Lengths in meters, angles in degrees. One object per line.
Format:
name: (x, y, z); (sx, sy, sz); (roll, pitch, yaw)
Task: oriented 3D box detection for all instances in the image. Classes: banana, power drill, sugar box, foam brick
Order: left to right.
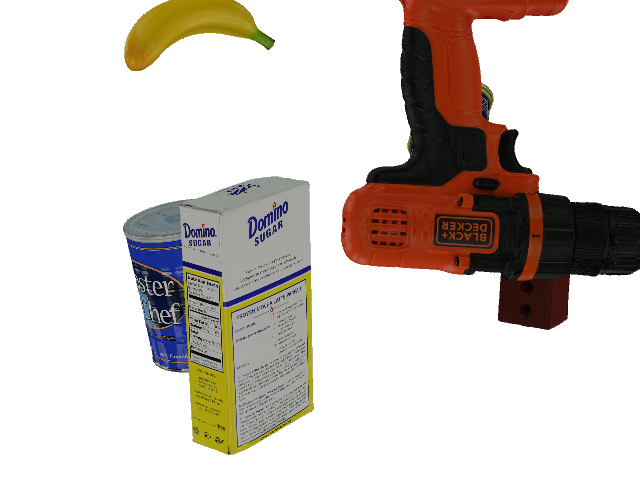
banana: (-0.123, -0.203, 1.015); (0.070, 0.037, 0.197); (45, 39, 19)
sugar box: (-0.049, 0.050, 0.739); (0.048, 0.176, 0.093); (10, 21, 37)
power drill: (0.107, -0.071, 0.615); (0.184, 0.187, 0.057); (3, -1, -5)
foam brick: (0.200, 0.038, 0.995); (0.053, 0.078, 0.051); (9, 16, 31)

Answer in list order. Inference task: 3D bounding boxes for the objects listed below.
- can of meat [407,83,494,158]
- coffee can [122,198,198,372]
can of meat: (0.098, -0.061, 0.829); (0.057, 0.084, 0.102); (9, -35, 0)
coffee can: (-0.126, 0.042, 1.032); (0.103, 0.140, 0.103); (-8, 20, 3)
